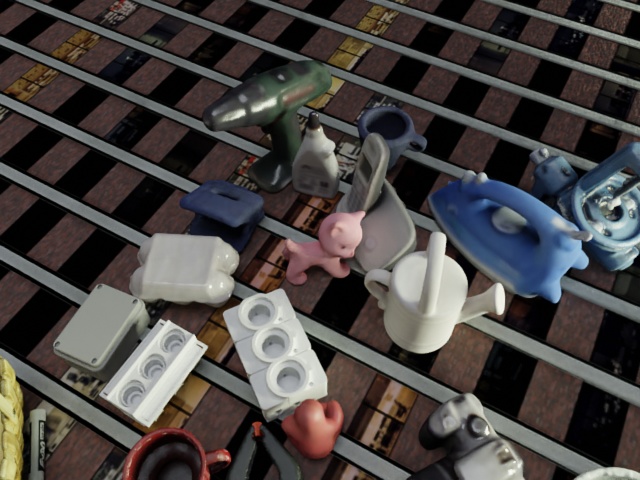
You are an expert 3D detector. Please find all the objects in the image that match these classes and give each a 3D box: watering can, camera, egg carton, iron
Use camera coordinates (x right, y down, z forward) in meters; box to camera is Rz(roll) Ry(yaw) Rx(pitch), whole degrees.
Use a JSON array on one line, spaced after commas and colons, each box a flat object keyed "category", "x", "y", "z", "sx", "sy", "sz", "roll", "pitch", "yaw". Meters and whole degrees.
[{"category": "watering can", "x": 0.148, "y": 0.064, "z": 0.747, "sx": 0.173, "sy": 0.194, "sz": 0.101, "roll": -6, "pitch": 56, "yaw": -4}, {"category": "camera", "x": 0.155, "y": 0.269, "z": 0.667, "sx": 0.137, "sy": 0.101, "sz": 0.143, "roll": -22, "pitch": 59, "yaw": -14}, {"category": "egg carton", "x": -0.195, "y": 0.045, "z": 0.834, "sx": 0.150, "sy": 0.069, "sz": 0.107, "roll": 3, "pitch": 56, "yaw": 2}, {"category": "iron", "x": 0.270, "y": -0.032, "z": 0.842, "sx": 0.257, "sy": 0.141, "sz": 0.119, "roll": 38, "pitch": 64, "yaw": 22}]

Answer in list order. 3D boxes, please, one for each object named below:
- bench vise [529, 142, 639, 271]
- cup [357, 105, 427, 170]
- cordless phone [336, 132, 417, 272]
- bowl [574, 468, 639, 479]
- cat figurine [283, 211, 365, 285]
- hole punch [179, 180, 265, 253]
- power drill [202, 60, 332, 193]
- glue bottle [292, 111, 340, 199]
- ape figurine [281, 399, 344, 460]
[{"category": "bench vise", "x": 0.388, "y": -0.072, "z": 0.822, "sx": 0.207, "sy": 0.220, "sz": 0.122, "roll": 31, "pitch": 62, "yaw": 19}, {"category": "cup", "x": 0.118, "y": -0.157, "z": 0.953, "sx": 0.117, "sy": 0.095, "sz": 0.092, "roll": 23, "pitch": 59, "yaw": 15}, {"category": "cordless phone", "x": 0.085, "y": -0.052, "z": 0.829, "sx": 0.094, "sy": 0.185, "sz": 0.147, "roll": -21, "pitch": 59, "yaw": -13}, {"category": "bowl", "x": 0.328, "y": 0.345, "z": 0.632, "sx": 0.167, "sy": 0.075, "sz": 0.167, "roll": 0, "pitch": 56, "yaw": 0}, {"category": "cat figurine", "x": 0.008, "y": 0.003, "z": 0.833, "sx": 0.128, "sy": 0.118, "sz": 0.067, "roll": -11, "pitch": 57, "yaw": -7}, {"category": "hole punch", "x": -0.150, "y": -0.051, "z": 0.885, "sx": 0.108, "sy": 0.091, "sz": 0.101, "roll": 19, "pitch": 59, "yaw": 13}, {"category": "power drill", "x": -0.075, "y": -0.176, "z": 0.898, "sx": 0.075, "sy": 0.208, "sz": 0.230, "roll": 39, "pitch": 64, "yaw": 23}, {"category": "glue bottle", "x": -0.007, "y": -0.134, "z": 0.891, "sx": 0.078, "sy": 0.173, "sz": 0.037, "roll": 14, "pitch": 58, "yaw": 10}, {"category": "ape figurine", "x": -0.009, "y": 0.224, "z": 0.702, "sx": 0.078, "sy": 0.092, "sz": 0.076, "roll": 1, "pitch": 56, "yaw": 1}]
